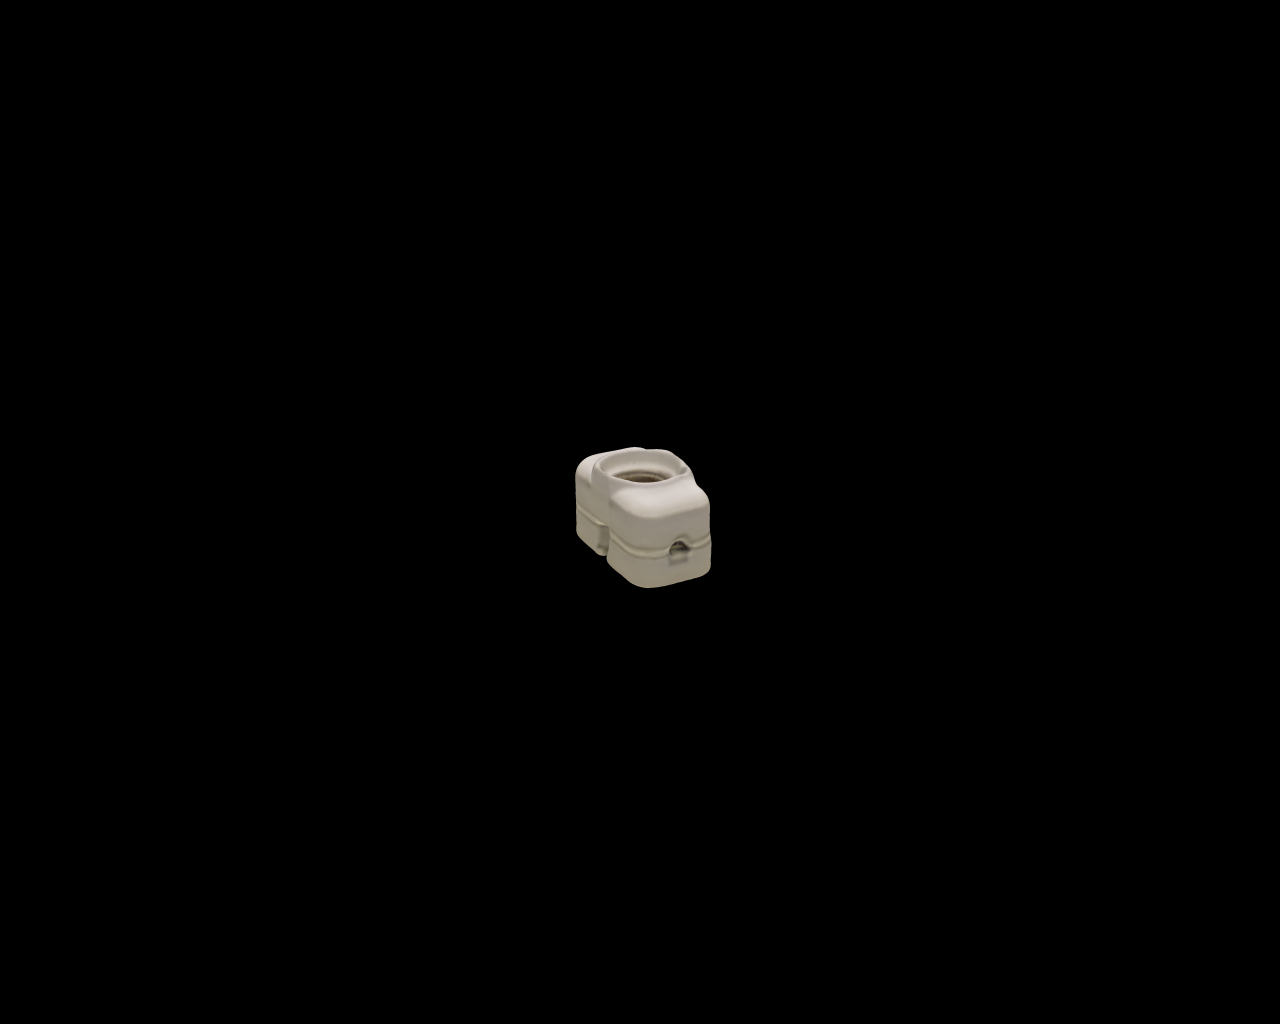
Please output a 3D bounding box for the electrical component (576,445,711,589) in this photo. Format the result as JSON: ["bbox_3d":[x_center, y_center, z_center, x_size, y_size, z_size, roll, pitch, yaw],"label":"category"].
[{"bbox_3d":[0.001,-0.003,0.650,0.054,0.059,0.095,-12,27,-25],"label":"electrical component"}]
